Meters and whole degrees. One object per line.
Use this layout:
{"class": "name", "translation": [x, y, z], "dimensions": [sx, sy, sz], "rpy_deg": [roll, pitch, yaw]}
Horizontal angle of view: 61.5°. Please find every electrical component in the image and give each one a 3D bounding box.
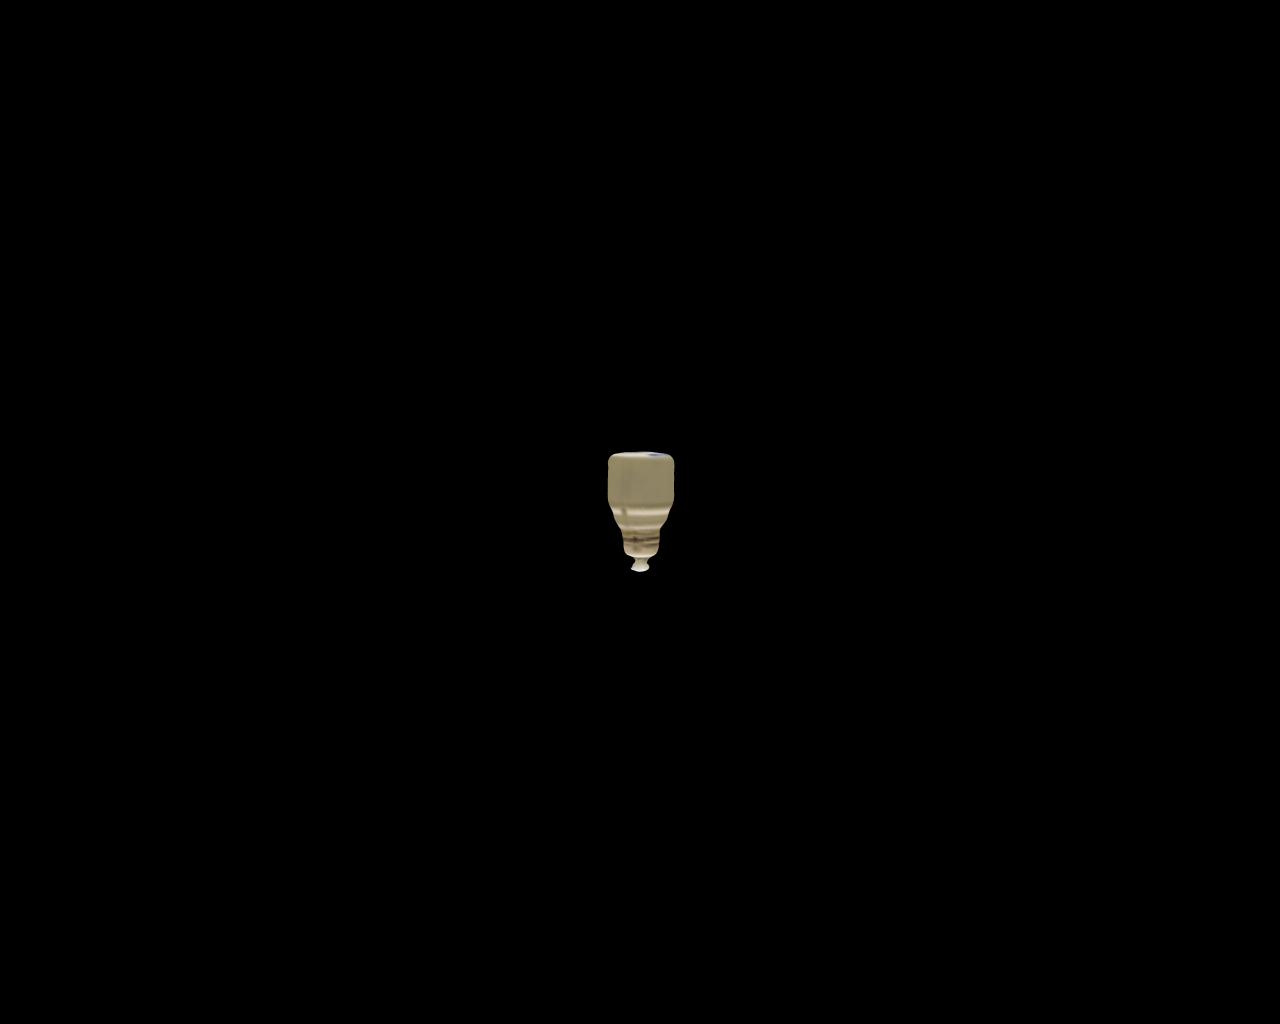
{"class": "electrical component", "translation": [0.001, -0.003, 0.650], "dimensions": [0.040, 0.078, 0.040], "rpy_deg": [0, 5, 0]}
